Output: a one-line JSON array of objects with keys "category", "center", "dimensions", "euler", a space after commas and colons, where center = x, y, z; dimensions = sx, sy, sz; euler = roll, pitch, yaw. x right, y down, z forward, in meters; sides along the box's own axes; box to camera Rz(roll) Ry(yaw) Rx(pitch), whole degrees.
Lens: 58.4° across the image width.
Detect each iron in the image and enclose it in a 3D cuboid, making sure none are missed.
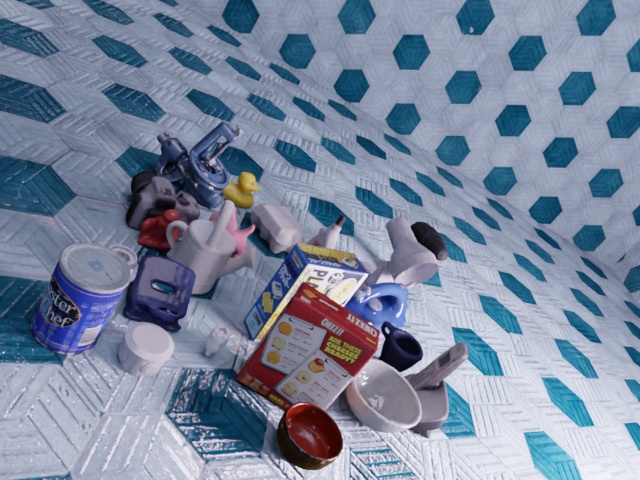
[{"category": "iron", "center": [0.118, 0.149, 1.336], "dimensions": [0.259, 0.141, 0.118], "euler": [3, 40, -48]}]

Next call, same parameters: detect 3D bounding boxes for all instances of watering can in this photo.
[{"category": "watering can", "center": [-0.209, 0.007, 1.121], "dimensions": [0.173, 0.194, 0.100], "euler": [17, 31, -33]}]

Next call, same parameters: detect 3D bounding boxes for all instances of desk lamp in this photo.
[{"category": "desk lamp", "center": [0.185, 0.059, 1.490], "dimensions": [0.118, 0.213, 0.202], "euler": [10, 35, -42]}]

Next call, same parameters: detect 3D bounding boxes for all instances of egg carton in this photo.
[{"category": "egg carton", "center": [-0.107, -0.031, 1.456], "dimensions": [0.108, 0.069, 0.150], "euler": [0, 42, -50]}]

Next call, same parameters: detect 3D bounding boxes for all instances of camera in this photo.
[{"category": "camera", "center": [-0.343, -0.091, 1.235], "dimensions": [0.144, 0.100, 0.136], "euler": [11, 35, -41]}]

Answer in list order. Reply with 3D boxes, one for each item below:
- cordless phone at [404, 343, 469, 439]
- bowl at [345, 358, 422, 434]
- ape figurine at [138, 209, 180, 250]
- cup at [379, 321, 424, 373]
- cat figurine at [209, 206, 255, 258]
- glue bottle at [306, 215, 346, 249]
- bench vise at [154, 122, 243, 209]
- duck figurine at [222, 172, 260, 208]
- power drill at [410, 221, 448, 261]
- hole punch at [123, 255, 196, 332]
[{"category": "cordless phone", "center": [0.238, 0.299, 1.174], "dimensions": [0.094, 0.185, 0.147], "euler": [30, 26, -11]}, {"category": "bowl", "center": [0.111, 0.316, 1.120], "dimensions": [0.168, 0.074, 0.167], "euler": [28, 26, -15]}, {"category": "ape figurine", "center": [-0.317, -0.025, 1.164], "dimensions": [0.077, 0.092, 0.076], "euler": [42, 26, 14]}, {"category": "cup", "center": [0.159, 0.249, 1.269], "dimensions": [0.092, 0.095, 0.117], "euler": [0, 43, -51]}, {"category": "cat figurine", "center": [-0.202, -0.021, 1.267], "dimensions": [0.128, 0.117, 0.067], "euler": [11, 35, -41]}, {"category": "glue bottle", "center": [0.013, 0.005, 1.419], "dimensions": [0.037, 0.173, 0.078], "euler": [-1, 43, -51]}, {"category": "bench vise", "center": [-0.288, -0.203, 1.356], "dimensions": [0.208, 0.219, 0.121], "euler": [27, 26, -16]}, {"category": "duck figurine", "center": [-0.208, -0.142, 1.503], "dimensions": [0.105, 0.086, 0.077], "euler": [25, 27, -21]}, {"category": "power drill", "center": [0.271, 0.052, 1.611], "dimensions": [0.076, 0.208, 0.229], "euler": [27, 27, -17]}, {"category": "hole punch", "center": [-0.279, 0.093, 1.009], "dimensions": [0.109, 0.091, 0.101], "euler": [23, 28, -24]}]
